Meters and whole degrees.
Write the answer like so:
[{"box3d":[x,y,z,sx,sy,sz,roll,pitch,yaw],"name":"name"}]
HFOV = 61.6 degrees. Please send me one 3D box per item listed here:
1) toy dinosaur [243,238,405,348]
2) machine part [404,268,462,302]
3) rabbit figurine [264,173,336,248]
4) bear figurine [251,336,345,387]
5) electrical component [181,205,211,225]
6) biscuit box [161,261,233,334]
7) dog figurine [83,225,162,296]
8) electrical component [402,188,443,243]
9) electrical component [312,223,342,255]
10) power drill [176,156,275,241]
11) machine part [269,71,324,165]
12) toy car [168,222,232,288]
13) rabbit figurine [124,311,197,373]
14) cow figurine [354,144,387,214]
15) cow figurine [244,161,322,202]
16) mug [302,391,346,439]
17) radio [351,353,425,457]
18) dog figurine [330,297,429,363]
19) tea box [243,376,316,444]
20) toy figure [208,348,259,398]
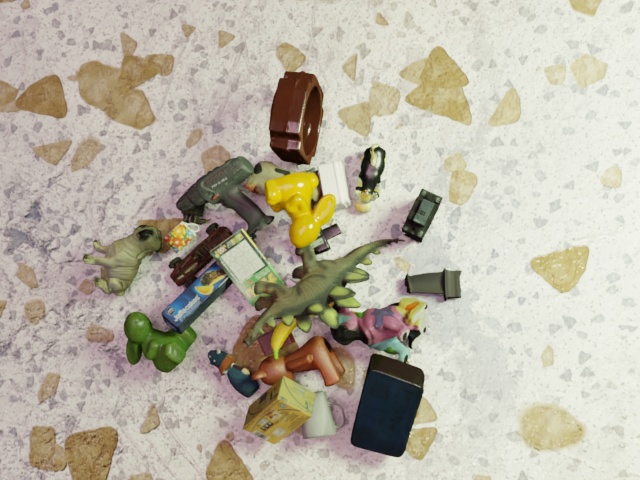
[{"box3d":[0.007,0.101,1.270,0.199,0.104,0.471,33,58,28],"name":"toy dinosaur"},{"box3d":[0.278,0.109,1.323,0.139,0.039,0.084,2,88,7],"name":"machine part"},{"box3d":[-0.042,-0.067,1.284,0.162,0.122,0.173,-11,74,-7],"name":"rabbit figurine"},{"box3d":[-0.055,0.319,1.306,0.196,0.120,0.132,-31,84,6],"name":"bear figurine"},{"box3d":[-0.327,-0.086,1.433,0.078,0.045,0.102,-2,79,37],"name":"electrical component"},{"box3d":[-0.304,0.141,1.351,0.059,0.062,0.203,38,64,11],"name":"biscuit box"},{"box3d":[-0.484,0.057,1.396,0.191,0.172,0.121,-13,40,5],"name":"dog figurine"},{"box3d":[0.246,-0.058,1.298,0.058,0.134,0.115,24,89,11],"name":"electrical component"},{"box3d":[-0.003,-0.004,1.371,0.119,0.047,0.075,-30,80,3],"name":"electrical component"},{"box3d":[-0.229,-0.083,1.355,0.232,0.086,0.207,-39,85,19],"name":"power drill"},{"box3d":[-0.058,-0.299,1.337,0.087,0.201,0.201,11,85,12],"name":"machine part"},{"box3d":[-0.313,0.042,1.411,0.202,0.053,0.089,-41,83,1],"name":"toy car"},{"box3d":[-0.424,0.247,1.362,0.170,0.121,0.159,43,127,-13],"name":"rabbit figurine"},{"box3d":[0.127,-0.152,1.346,0.068,0.098,0.167,11,85,3],"name":"cow figurine"},{"box3d":[-0.084,-0.147,1.386,0.195,0.085,0.127,24,94,11],"name":"cow figurine"},{"box3d":[0.003,0.420,1.304,0.110,0.080,0.107,-14,72,11],"name":"mug"},{"box3d":[0.156,0.385,1.241,0.131,0.073,0.229,14,116,8],"name":"radio"},{"box3d":[0.131,0.194,1.299,0.219,0.108,0.191,17,43,30],"name":"dog figurine"},{"box3d":[-0.097,0.405,1.272,0.098,0.068,0.169,34,125,-15],"name":"tea box"},{"box3d":[-0.222,0.332,1.360,0.155,0.057,0.064,41,84,16],"name":"toy figure"}]
